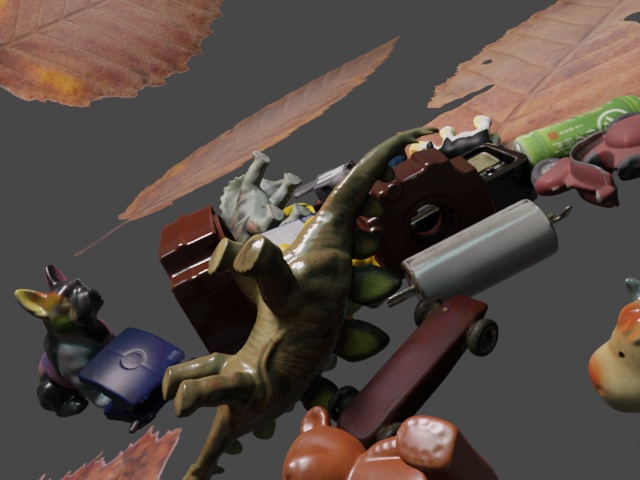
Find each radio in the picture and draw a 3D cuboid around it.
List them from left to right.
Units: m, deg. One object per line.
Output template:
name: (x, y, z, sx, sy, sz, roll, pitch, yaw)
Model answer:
radio: (0.194, -0.054, 0.797, 0.230, 0.073, 0.131, -30, 22, -5)

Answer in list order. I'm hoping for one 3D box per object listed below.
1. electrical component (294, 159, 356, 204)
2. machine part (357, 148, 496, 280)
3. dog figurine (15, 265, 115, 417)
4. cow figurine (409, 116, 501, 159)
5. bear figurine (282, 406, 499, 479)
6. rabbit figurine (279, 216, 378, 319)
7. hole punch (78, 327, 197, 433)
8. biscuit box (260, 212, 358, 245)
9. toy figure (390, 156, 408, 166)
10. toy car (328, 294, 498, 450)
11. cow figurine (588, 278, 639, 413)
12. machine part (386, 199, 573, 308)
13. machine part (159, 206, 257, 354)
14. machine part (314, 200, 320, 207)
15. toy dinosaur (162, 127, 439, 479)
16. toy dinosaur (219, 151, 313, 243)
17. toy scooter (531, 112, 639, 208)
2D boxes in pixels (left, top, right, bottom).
electrical component: (0.015, -0.092, 0.966, 0.119, 0.047, 0.075, -27, 20, 16)
machine part: (0.137, -0.025, 0.682, 0.179, 0.179, 0.056, -27, 26, 0)
dog figurine: (-0.394, 0.152, 0.826, 0.192, 0.219, 0.108, -17, 21, 21)
cow figurine: (0.241, -0.160, 0.987, 0.167, 0.068, 0.098, -15, 32, 30)
bear figurine: (0.030, 0.185, 0.406, 0.196, 0.131, 0.120, 2, 66, 39)
rabbit figurine: (0.015, 0.058, 0.694, 0.122, 0.162, 0.173, -7, 46, 16)
hole punch: (-0.262, 0.191, 0.768, 0.116, 0.092, 0.142, -5, 28, 35)
biscuit box: (-0.002, -0.003, 0.837, 0.203, 0.062, 0.059, -22, 45, -35)
toy figure: (0.120, -0.123, 1.047, 0.064, 0.057, 0.154, -8, 34, 48)
toy car: (0.096, 0.133, 0.536, 0.202, 0.053, 0.089, -42, 31, -22)
cow figurine: (0.283, 0.078, 0.353, 0.195, 0.127, 0.085, -16, 22, 21)
machine part: (0.188, 0.022, 0.641, 0.243, 0.079, 0.079, -28, 23, 0)
machine part: (-0.138, 0.063, 0.749, 0.087, 0.200, 0.202, -26, 22, -3)
machine part: (0.053, -0.104, 1.108, 0.139, 0.039, 0.084, -40, 20, -24)
toy dinosaur: (-0.020, 0.064, 0.567, 0.471, 0.198, 0.105, -63, 31, 1)
toy dinosaur: (-0.115, -0.028, 1.030, 0.192, 0.131, 0.405, -55, 25, 29)
toy scooter: (0.374, -0.095, 0.686, 0.184, 0.075, 0.135, -26, 22, 12)
